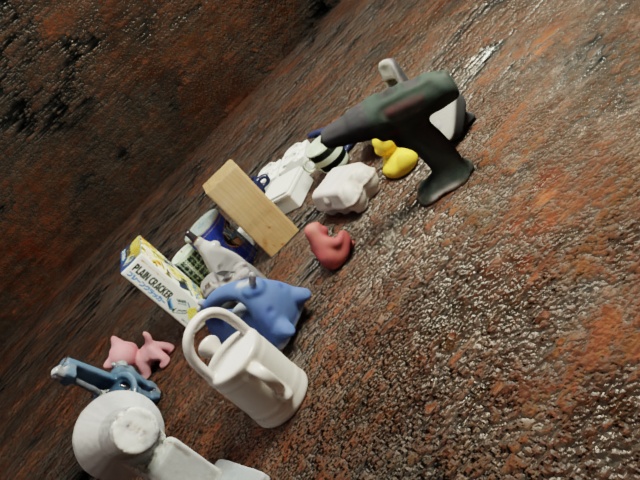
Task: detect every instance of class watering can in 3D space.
[{"bbox_3d":[-0.121,0.177,0.824,0.172,0.194,0.101,-22,32,41],"label":"watering can"}]

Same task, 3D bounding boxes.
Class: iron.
[{"bbox_3d":[-0.143,0.130,1.005,0.257,0.142,0.119,-22,31,40],"label":"iron"}]

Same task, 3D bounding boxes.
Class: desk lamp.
[{"bbox_3d":[-0.208,0.287,0.756,0.202,0.214,0.118,-14,38,49],"label":"desk lamp"}]

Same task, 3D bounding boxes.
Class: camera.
[{"bbox_3d":[-0.189,0.096,1.186,0.143,0.101,0.136,-43,23,2],"label":"camera"}]

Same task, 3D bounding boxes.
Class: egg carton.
[{"bbox_3d":[0.051,-0.101,1.173,0.150,0.069,0.107,-3,46,57],"label":"egg carton"}]

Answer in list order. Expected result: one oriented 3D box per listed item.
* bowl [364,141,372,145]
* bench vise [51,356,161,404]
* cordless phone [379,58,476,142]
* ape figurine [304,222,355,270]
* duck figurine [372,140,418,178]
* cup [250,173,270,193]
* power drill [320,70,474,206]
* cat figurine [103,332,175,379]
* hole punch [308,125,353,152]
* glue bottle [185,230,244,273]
[{"bbox_3d":[0.154,-0.265,1.275,0.167,0.075,0.167,-35,25,19],"label":"bowl"},{"bbox_3d":[-0.407,0.284,1.072,0.121,0.220,0.206,-50,24,-14],"label":"bench vise"},{"bbox_3d":[0.190,-0.268,1.083,0.094,0.185,0.147,-51,25,-17],"label":"cordless phone"},{"bbox_3d":[0.010,0.004,1.035,0.077,0.092,0.076,-13,38,49],"label":"ape figurine"},{"bbox_3d":[0.140,-0.175,1.134,0.077,0.086,0.104,-43,23,3],"label":"duck figurine"},{"bbox_3d":[-0.159,-0.113,1.497,0.117,0.095,0.091,-36,25,18],"label":"cup"},{"bbox_3d":[0.145,-0.162,0.947,0.229,0.209,0.075,-34,25,21],"label":"power drill"},{"bbox_3d":[-0.406,0.249,1.258,0.127,0.118,0.067,-36,25,16],"label":"cat figurine"},{"bbox_3d":[0.038,-0.269,1.449,0.101,0.091,0.108,-52,25,-18],"label":"hole punch"},{"bbox_3d":[-0.230,0.038,1.259,0.078,0.173,0.037,-51,25,-16],"label":"glue bottle"}]
